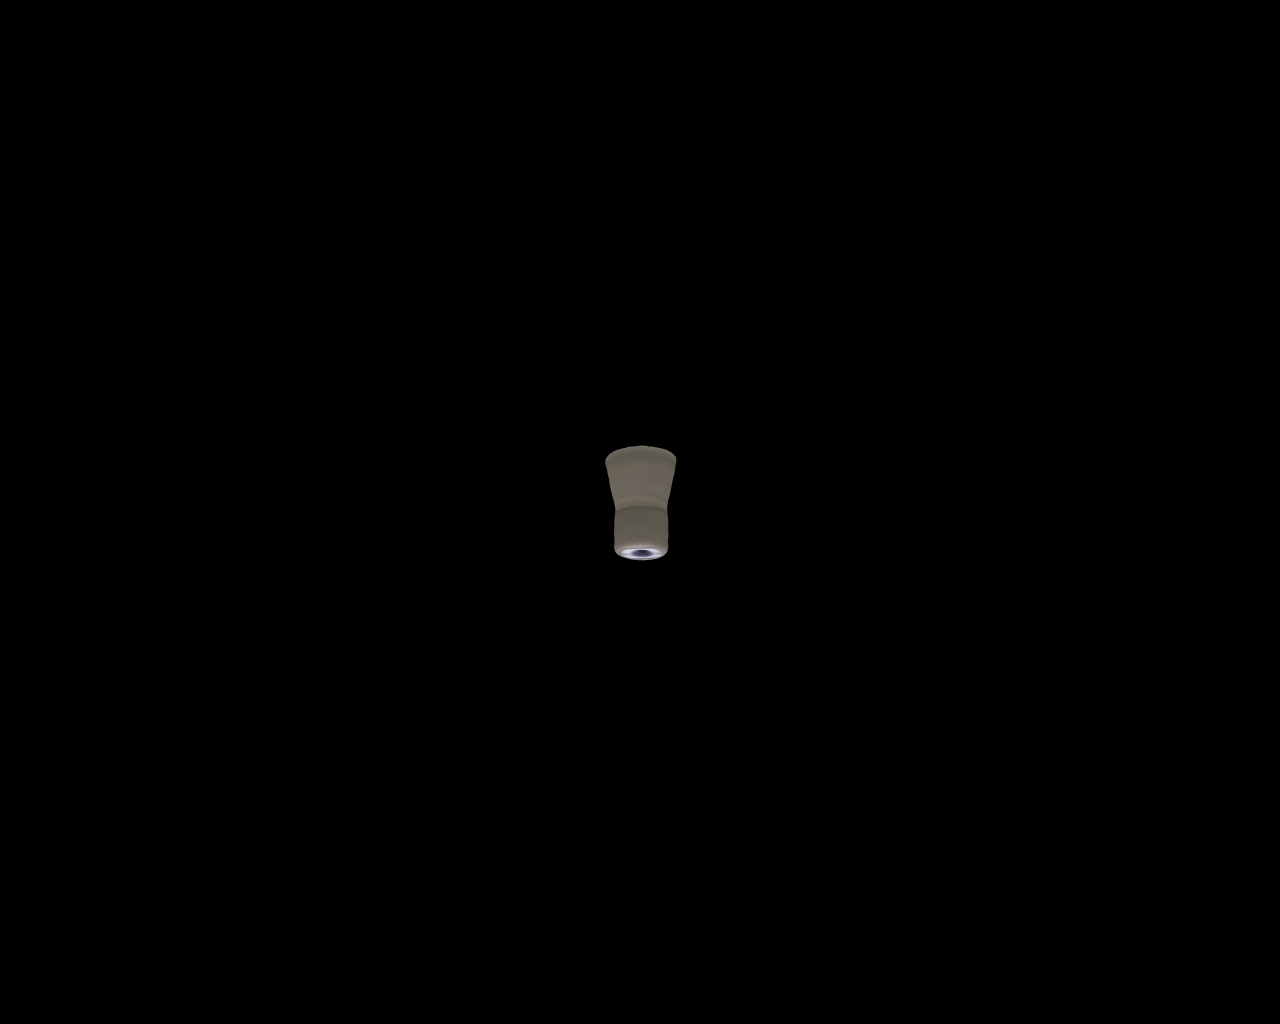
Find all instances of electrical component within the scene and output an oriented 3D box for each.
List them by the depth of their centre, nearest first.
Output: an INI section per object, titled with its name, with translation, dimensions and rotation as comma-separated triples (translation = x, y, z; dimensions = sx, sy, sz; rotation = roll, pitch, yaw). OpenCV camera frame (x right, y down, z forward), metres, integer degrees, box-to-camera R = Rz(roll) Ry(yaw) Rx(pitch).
[electrical component]
translation = 0.001, -0.003, 0.650
dimensions = 0.044, 0.065, 0.044
rotation = 0, -19, 0
